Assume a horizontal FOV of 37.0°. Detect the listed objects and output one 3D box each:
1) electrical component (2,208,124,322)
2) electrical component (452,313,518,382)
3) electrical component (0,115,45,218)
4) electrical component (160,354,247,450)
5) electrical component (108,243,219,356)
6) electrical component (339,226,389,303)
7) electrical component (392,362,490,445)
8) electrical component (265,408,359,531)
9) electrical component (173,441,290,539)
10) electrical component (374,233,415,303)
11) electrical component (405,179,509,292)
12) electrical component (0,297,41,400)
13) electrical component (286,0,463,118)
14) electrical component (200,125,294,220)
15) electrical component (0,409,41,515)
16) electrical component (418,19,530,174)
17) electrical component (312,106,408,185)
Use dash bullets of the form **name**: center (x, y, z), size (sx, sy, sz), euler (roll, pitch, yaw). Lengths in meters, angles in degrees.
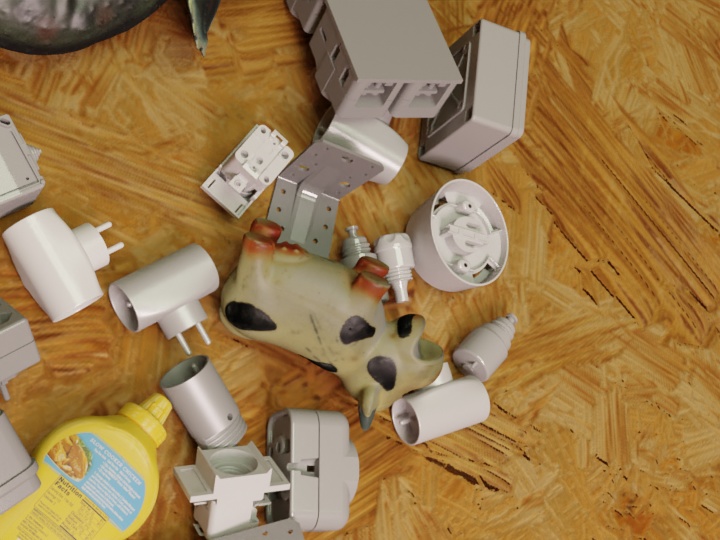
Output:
- **electrical component**: center (-0.221, -0.011, 0.831), size (0.079, 0.044, 0.077), euler (-31, 91, -31)
- **electrical component**: center (0.119, 0.068, 0.990), size (0.040, 0.040, 0.078), euler (50, 59, -7)
- **electrical component**: center (-0.284, -0.069, 0.804), size (0.096, 0.061, 0.061), euler (-28, 90, -31)
- **electrical component**: center (-0.119, 0.112, 0.847), size (0.043, 0.043, 0.081), euler (-40, 114, -31)
- **electrical component**: center (-0.147, 0.029, 0.858), size (0.077, 0.044, 0.079), euler (-30, 91, -31)
- **electrical component**: center (0.000, 0.000, 0.947), size (0.040, 0.040, 0.078), euler (-6, 78, -29)
- **electrical component**: center (0.066, 0.106, 0.948), size (0.077, 0.044, 0.079), euler (-13, 82, -30)
- **electrical component**: center (-0.039, 0.162, 0.870), size (0.059, 0.054, 0.095), euler (8, 73, -26)
- **electrical component**: center (-0.100, 0.171, 0.829), size (0.081, 0.042, 0.063), euler (-1, 112, -28)
- **electrical component**: center (0.033, -0.001, 0.968), size (0.035, 0.035, 0.061), euler (-5, 81, -29)
- **electrical component**: center (0.092, -0.030, 0.990), size (0.099, 0.064, 0.099), euler (8, 72, -26)
- **electrical component**: center (-0.269, 0.060, 0.774), size (0.047, 0.083, 0.075), euler (-30, 129, -31)
- **electrical component**: center (0.005, -0.225, 0.979), size (0.105, 0.060, 0.186), euler (-5, 60, -29)
- **electrical component**: center (-0.091, -0.088, 0.911), size (0.042, 0.064, 0.081), euler (43, 60, -12)
- **electrical component**: center (-0.273, 0.132, 0.719), size (0.078, 0.113, 0.057), euler (-34, 111, -31)
- **electrical component**: center (0.106, -0.161, 1.011), size (0.056, 0.109, 0.108), euler (15, 69, -21)
- **electrical component**: center (0.006, -0.130, 0.985), size (0.077, 0.044, 0.079), euler (28, 64, -18)
